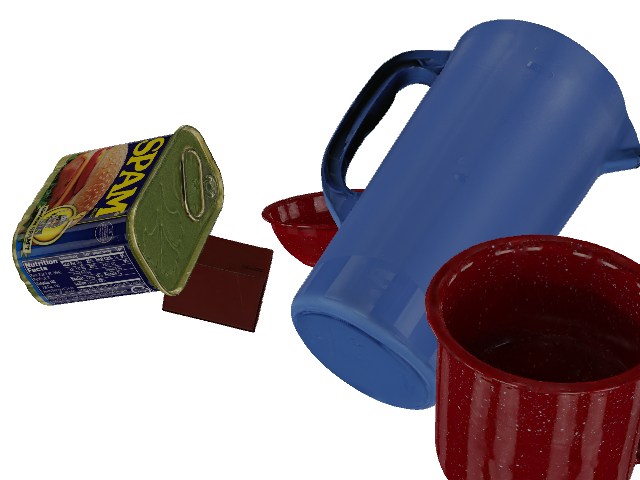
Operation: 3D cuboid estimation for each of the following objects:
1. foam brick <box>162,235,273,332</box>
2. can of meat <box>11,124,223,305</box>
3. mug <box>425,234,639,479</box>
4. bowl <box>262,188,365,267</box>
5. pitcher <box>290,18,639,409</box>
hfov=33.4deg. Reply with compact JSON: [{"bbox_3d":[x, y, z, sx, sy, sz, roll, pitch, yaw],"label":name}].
[{"bbox_3d":[-0.082,0.032,0.853,0.078,0.051,0.053,14,28,-2],"label":"foam brick"},{"bbox_3d":[-0.112,-0.013,0.592,0.084,0.057,0.102,-8,38,24],"label":"can of meat"},{"bbox_3d":[0.098,0.058,0.419,0.117,0.081,0.093,8,37,14],"label":"mug"},{"bbox_3d":[0.023,-0.010,1.087,0.162,0.055,0.162,-5,14,1],"label":"bowl"},{"bbox_3d":[0.079,-0.021,0.690,0.145,0.242,0.149,46,-25,-21],"label":"pitcher"}]
